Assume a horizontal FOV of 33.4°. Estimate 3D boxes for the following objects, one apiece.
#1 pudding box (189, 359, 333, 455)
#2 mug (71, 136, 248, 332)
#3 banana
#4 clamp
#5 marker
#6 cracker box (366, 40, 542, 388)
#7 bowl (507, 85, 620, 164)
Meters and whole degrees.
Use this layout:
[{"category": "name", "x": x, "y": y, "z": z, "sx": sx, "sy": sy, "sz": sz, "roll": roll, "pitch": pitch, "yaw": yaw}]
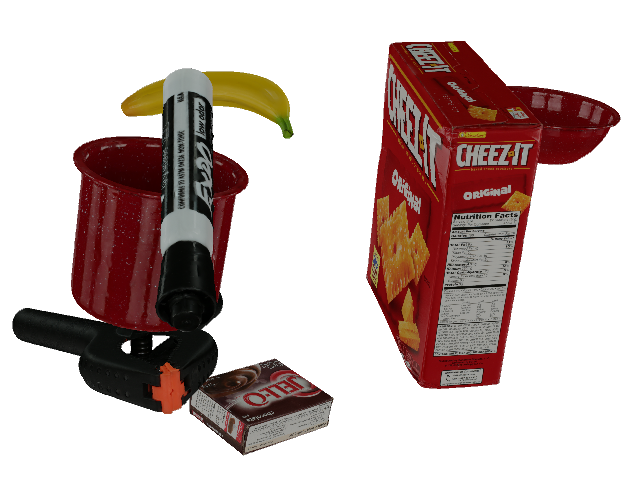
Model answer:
[{"category": "pudding box", "x": -0.058, "y": 0.161, "z": 1.044, "sx": 0.113, "sy": 0.039, "sz": 0.090, "roll": -13, "pitch": 29, "yaw": -41}, {"category": "mug", "x": -0.085, "y": 0.002, "z": 0.570, "sx": 0.093, "sy": 0.081, "sz": 0.117, "roll": -3, "pitch": 26, "yaw": -32}, {"category": "banana", "x": -0.113, "y": -0.151, "z": 1.127, "sx": 0.198, "sy": 0.037, "sz": 0.069, "roll": 8, "pitch": 46, "yaw": 18}, {"category": "clamp", "x": -0.120, "y": 0.073, "z": 0.769, "sx": 0.164, "sy": 0.036, "sz": 0.210, "roll": -9, "pitch": 15, "yaw": -25}, {"category": "marker", "x": -0.045, "y": -0.017, "z": 0.364, "sx": 0.020, "sy": 0.020, "sz": 0.121, "roll": 0, "pitch": 44, "yaw": -7}, {"category": "cracker box", "x": 0.090, "y": -0.021, "z": 0.802, "sx": 0.072, "sy": 0.214, "sz": 0.164, "roll": -4, "pitch": 30, "yaw": -12}, {"category": "bowl", "x": 0.248, "y": -0.126, "z": 1.194, "sx": 0.162, "sy": 0.055, "sz": 0.162, "roll": 5, "pitch": 24, "yaw": -2}]
